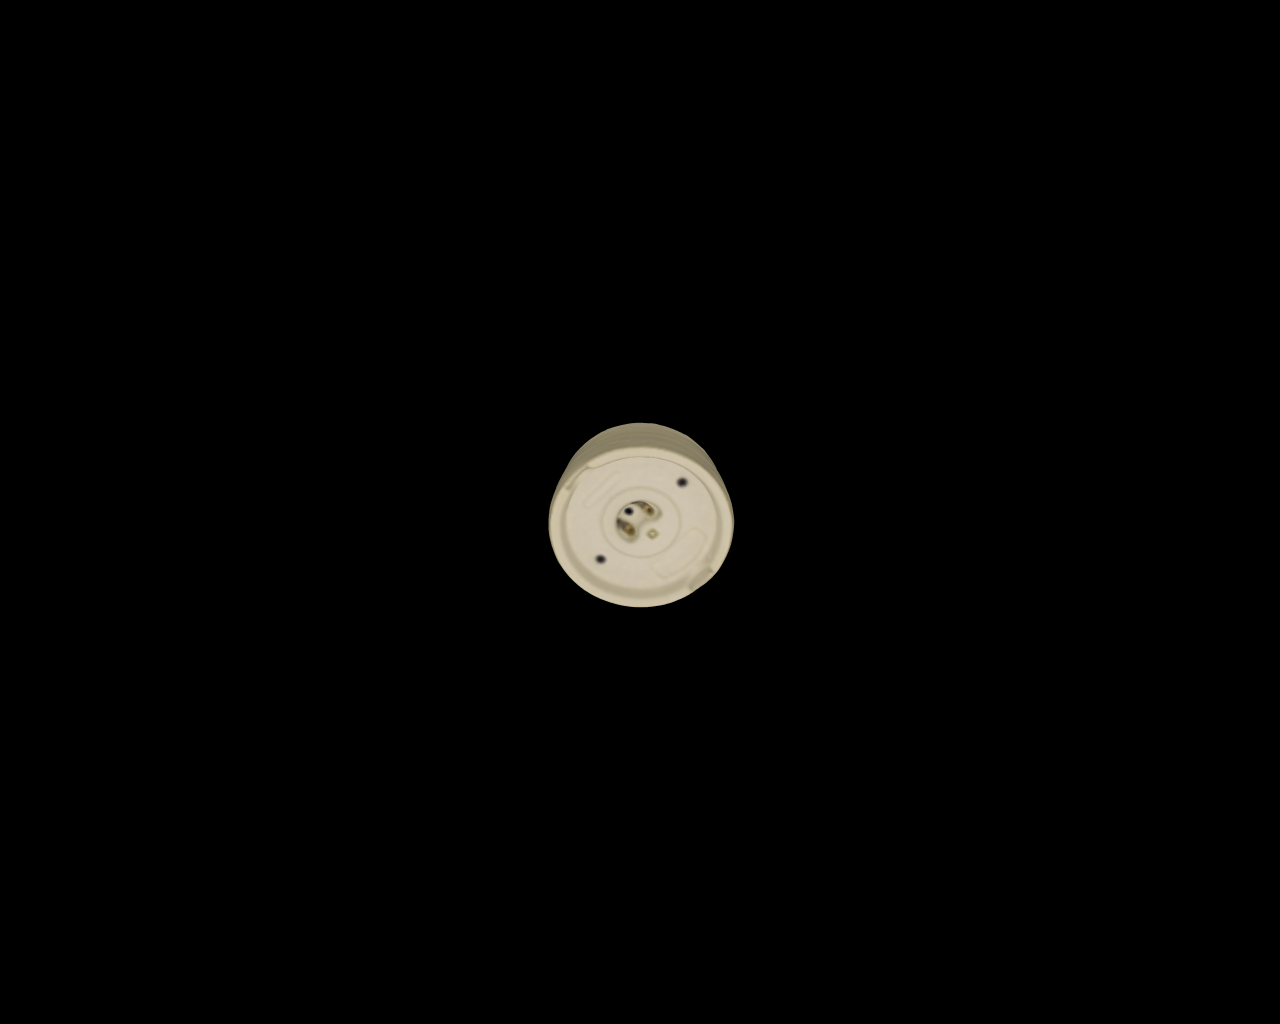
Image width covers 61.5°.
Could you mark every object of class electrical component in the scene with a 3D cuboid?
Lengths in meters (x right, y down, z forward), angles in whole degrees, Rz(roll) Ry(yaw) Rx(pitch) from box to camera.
[{"bbox_3d":[0.001,-0.003,0.650,0.108,0.108,0.060,0,27,0],"label":"electrical component"}]
